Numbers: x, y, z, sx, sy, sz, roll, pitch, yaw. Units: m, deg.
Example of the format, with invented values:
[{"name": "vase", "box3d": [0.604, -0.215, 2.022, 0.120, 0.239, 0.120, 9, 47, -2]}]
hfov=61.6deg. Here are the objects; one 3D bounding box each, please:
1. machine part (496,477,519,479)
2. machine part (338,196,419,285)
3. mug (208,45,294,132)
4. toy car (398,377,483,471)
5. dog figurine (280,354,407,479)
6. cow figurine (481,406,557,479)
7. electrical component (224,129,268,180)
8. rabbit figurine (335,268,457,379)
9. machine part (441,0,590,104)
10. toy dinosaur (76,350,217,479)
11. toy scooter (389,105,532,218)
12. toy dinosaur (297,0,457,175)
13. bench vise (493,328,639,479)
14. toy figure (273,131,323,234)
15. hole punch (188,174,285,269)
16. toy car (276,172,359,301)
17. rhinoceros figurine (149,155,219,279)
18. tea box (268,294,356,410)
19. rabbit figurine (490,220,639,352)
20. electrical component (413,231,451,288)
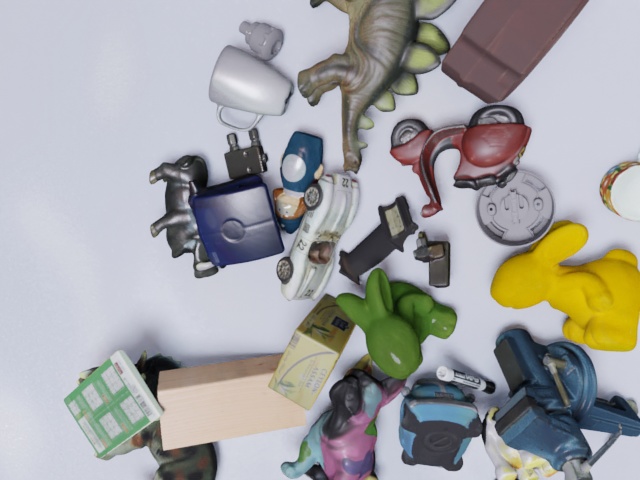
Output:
[{"name": "machine part", "box3d": [0.249, 0.423, 0.763, 0.056, 0.179, 0.179, 36, 108, 6]}, {"name": "machine part", "box3d": [0.082, 0.003, 0.770, 0.039, 0.084, 0.139, 24, 122, -35]}, {"name": "mug", "box3d": [-0.097, -0.205, 0.761, 0.107, 0.081, 0.109, 19, 100, 0]}, {"name": "toy car", "box3d": [0.169, 0.256, 0.779, 0.109, 0.103, 0.161, 4, 128, 6]}, {"name": "dog figurine", "box3d": [0.057, 0.289, 0.816, 0.109, 0.191, 0.219, 27, 81, 44]}, {"name": "cow figurine", "box3d": [0.286, 0.287, 0.757, 0.068, 0.167, 0.098, -41, 48, 20]}, {"name": "electrical component", "box3d": [-0.110, -0.118, 0.812, 0.063, 0.021, 0.094, -8, 99, 15]}, {"name": "rabbit figurine", "box3d": [0.105, 0.113, 0.730, 0.121, 0.170, 0.159, -39, 91, 18]}, {"name": "machine part", "box3d": [0.230, -0.255, 0.605, 0.087, 0.201, 0.201, 38, 108, 1]}, {"name": "toy dinosaur", "box3d": [-0.248, 0.352, 0.903, 0.192, 0.131, 0.404, -30, 99, 18]}, {"name": "toy scooter", "box3d": [0.181, -0.098, 0.704, 0.184, 0.075, 0.135, -3, 79, 24]}, {"name": "toy dinosaur", "box3d": [0.077, -0.317, 0.688, 0.199, 0.105, 0.470, 5, 104, 6]}, {"name": "bench vise", "box3d": [0.334, 0.218, 0.696, 0.240, 0.224, 0.128, 18, 112, -19]}, {"name": "toy figure", "box3d": [-0.036, -0.080, 0.786, 0.064, 0.058, 0.154, 32, 114, 46]}, {"name": "hole punch", "box3d": [-0.116, -0.025, 0.765, 0.116, 0.092, 0.142, -21, 114, -14]}, {"name": "toy car", "box3d": [-0.002, -0.002, 0.776, 0.056, 0.073, 0.201, 37, 112, 40]}, {"name": "rhinoceros figurine", "box3d": [-0.199, -0.035, 0.831, 0.112, 0.073, 0.190, -6, 99, 4]}, {"name": "tea box", "box3d": [-0.002, 0.152, 0.765, 0.068, 0.169, 0.098, 27, 108, 7]}, {"name": "rabbit figurine", "box3d": [0.313, 0.056, 0.694, 0.173, 0.122, 0.162, 8, 99, 13]}, {"name": "electrical component", "box3d": [0.156, 0.026, 0.741, 0.045, 0.102, 0.078, 2, 92, 17]}]
